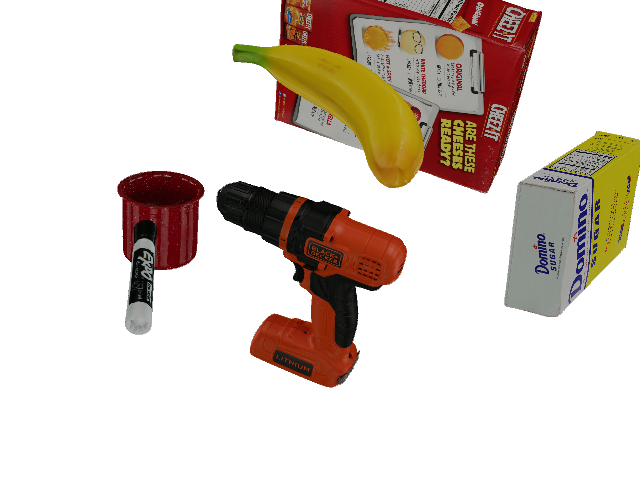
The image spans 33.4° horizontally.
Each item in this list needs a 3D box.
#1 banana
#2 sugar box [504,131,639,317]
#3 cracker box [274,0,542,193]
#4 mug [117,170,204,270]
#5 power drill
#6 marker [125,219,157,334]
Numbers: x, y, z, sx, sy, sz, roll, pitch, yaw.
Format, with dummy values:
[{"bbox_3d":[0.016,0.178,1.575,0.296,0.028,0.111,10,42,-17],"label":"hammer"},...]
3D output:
[{"bbox_3d":[0.017,-0.082,0.667,0.069,0.037,0.198,-18,36,-25],"label":"banana"},{"bbox_3d":[0.189,-0.016,0.781,0.048,0.093,0.176,13,23,25],"label":"sugar box"},{"bbox_3d":[0.071,-0.152,0.942,0.214,0.164,0.072,20,49,12],"label":"cracker box"},{"bbox_3d":[-0.180,-0.026,1.173,0.093,0.081,0.117,-10,31,-27],"label":"mug"},{"bbox_3d":[-0.020,0.042,1.011,0.184,0.188,0.057,22,42,14],"label":"power drill"},{"bbox_3d":[-0.133,0.024,0.799,0.020,0.020,0.121,0,37,-6],"label":"marker"}]
